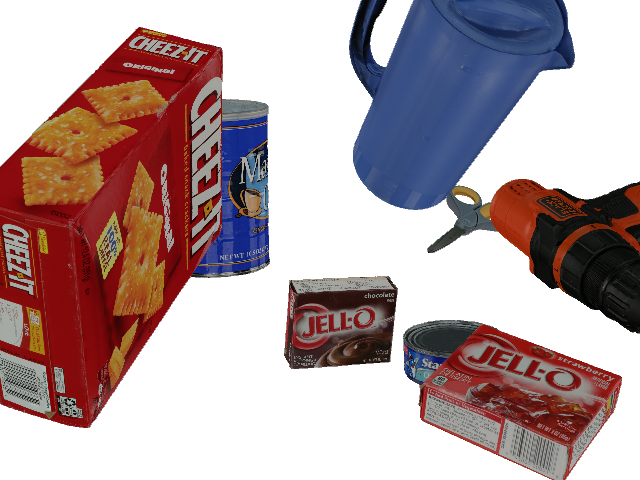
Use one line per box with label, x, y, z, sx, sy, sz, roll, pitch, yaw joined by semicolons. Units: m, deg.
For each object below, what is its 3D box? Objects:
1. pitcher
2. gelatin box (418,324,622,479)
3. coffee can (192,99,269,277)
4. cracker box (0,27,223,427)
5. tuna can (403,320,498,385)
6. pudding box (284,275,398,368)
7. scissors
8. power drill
pitcher;0.106;-0.144;0.984;0.144;0.149;0.243;-7;-32;-26
gelatin box;0.110;0.086;0.590;0.089;0.030;0.073;21;35;29
coffee can;-0.096;-0.048;0.934;0.103;0.140;0.103;0;14;0
cracker box;-0.129;-0.013;0.681;0.072;0.164;0.213;15;40;12
tuna can;0.113;0.097;0.906;0.086;0.034;0.086;-1;15;0
pudding box;0.021;0.085;1.125;0.113;0.090;0.039;-3;27;-15
scissors;0.152;-0.027;1.213;0.201;0.016;0.096;-13;40;-46
power drill;0.235;-0.006;0.732;0.187;0.057;0.185;-11;29;-18
